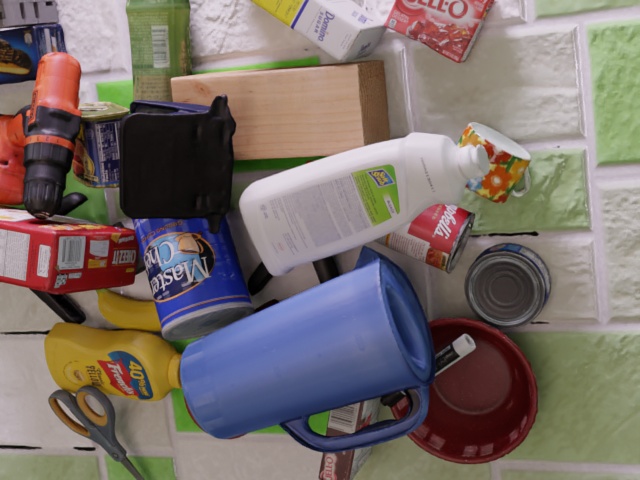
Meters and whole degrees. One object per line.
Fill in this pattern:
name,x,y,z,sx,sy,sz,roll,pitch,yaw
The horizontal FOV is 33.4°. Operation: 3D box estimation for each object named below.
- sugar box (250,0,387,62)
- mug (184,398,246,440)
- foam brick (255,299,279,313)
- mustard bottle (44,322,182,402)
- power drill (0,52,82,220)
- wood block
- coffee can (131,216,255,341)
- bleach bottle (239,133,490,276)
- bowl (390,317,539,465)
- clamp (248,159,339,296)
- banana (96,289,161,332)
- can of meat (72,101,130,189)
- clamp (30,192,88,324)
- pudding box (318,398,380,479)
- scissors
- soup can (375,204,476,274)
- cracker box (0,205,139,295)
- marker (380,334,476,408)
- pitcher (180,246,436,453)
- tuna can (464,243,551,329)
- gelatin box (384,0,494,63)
sugar box,-0.024,-0.245,1.079,0.176,0.093,0.048,38,114,9
mug,-0.103,0.159,1.213,0.093,0.081,0.117,-43,86,24
foam brick,-0.045,0.113,1.197,0.078,0.051,0.053,38,114,9
mustard bottle,-0.227,0.149,1.266,0.192,0.058,0.096,3,127,19
power drill,-0.319,-0.095,1.179,0.188,0.057,0.184,-20,60,53
wood block,-0.040,-0.135,1.114,0.206,0.090,0.090,-1,103,21
coffee can,-0.139,0.027,1.162,0.103,0.102,0.140,-25,73,24
bleach bottle,0.047,-0.040,1.040,0.251,0.068,0.102,-14,111,30
bowl,0.154,0.152,1.128,0.162,0.055,0.162,5,104,20
clamp,-0.008,0.001,1.162,0.120,0.039,0.171,20,109,14
banana,-0.186,0.073,1.249,0.198,0.037,0.069,-4,101,21
can of meat,-0.247,-0.107,1.199,0.102,0.057,0.084,25,123,59
clamp,-0.372,0.021,1.307,0.210,0.036,0.164,2,102,19
pudding box,0.036,0.201,1.167,0.039,0.090,0.113,16,107,15
scissors,-0.242,0.246,1.293,0.201,0.016,0.096,42,132,-6
soup can,0.100,-0.016,1.101,0.102,0.068,0.068,24,110,14
cracker box,-0.333,0.007,1.177,0.214,0.164,0.072,9,95,22
marker,0.109,0.137,1.100,0.121,0.020,0.020,-39,87,25
pitcher,-0.011,0.126,1.071,0.243,0.149,0.145,-22,123,19
tuna can,0.193,0.048,1.100,0.086,0.033,0.086,5,104,20
gelatin box,0.119,-0.228,1.063,0.089,0.030,0.073,29,110,11
